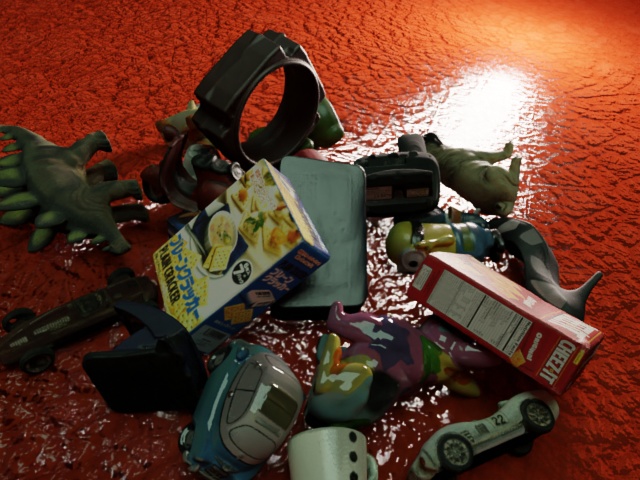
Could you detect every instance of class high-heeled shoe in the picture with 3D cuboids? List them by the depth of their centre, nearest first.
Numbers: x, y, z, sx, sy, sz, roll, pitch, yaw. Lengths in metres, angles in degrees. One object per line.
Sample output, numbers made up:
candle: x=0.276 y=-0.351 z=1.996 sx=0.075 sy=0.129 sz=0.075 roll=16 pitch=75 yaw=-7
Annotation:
high-heeled shoe: x=0.315 y=0.059 z=0.840 sx=0.145 sy=0.086 sz=0.249 roll=-42 pitch=35 yaw=-5

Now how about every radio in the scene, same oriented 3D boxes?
radio: x=-0.002 y=-0.002 z=0.770 sx=0.131 sy=0.073 sz=0.229 roll=3 pitch=69 yaw=-6

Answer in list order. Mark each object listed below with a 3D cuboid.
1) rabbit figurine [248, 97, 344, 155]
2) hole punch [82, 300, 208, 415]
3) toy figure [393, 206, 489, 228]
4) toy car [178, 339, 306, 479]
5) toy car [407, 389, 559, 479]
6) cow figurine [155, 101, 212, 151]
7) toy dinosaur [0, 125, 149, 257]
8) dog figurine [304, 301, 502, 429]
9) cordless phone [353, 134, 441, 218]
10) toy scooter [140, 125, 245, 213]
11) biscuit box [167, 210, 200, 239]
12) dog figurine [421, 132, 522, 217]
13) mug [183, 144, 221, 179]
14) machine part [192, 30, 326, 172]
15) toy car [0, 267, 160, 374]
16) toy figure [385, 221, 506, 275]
rabbit figurine: x=-0.048 y=-0.191 z=1.030 sx=0.170 sy=0.121 sz=0.159 roll=-25 pitch=56 yaw=-8
hole punch: x=-0.189 y=0.134 z=0.619 sx=0.116 sy=0.142 sz=0.092 roll=-2 pitch=38 yaw=7
toy figure: x=0.203 y=-0.031 z=0.902 sx=0.155 sy=0.064 sz=0.058 roll=5 pitch=31 yaw=-2
toy car: x=-0.073 y=0.179 z=0.578 sx=0.109 sy=0.103 sz=0.162 roll=44 pitch=43 yaw=-18
toy car: x=0.185 y=0.226 z=0.608 sx=0.202 sy=0.073 sz=0.056 roll=-13 pitch=49 yaw=-22
cow figurine: x=-0.228 y=-0.207 z=0.982 sx=0.195 sy=0.085 sz=0.127 roll=6 pitch=30 yaw=45
toy dinosaur: x=-0.421 y=-0.097 z=0.856 sx=0.198 sy=0.104 sz=0.472 roll=-26 pitch=47 yaw=-28
dog figurine: x=0.102 y=0.160 z=0.646 sx=0.219 sy=0.108 sz=0.192 roll=12 pitch=38 yaw=1
cordless phone: x=0.122 y=-0.126 z=0.903 sx=0.147 sy=0.088 sz=0.184 roll=-4 pitch=43 yaw=5
toy scooter: x=-0.176 y=-0.094 z=0.773 sx=0.184 sy=0.135 sz=0.075 roll=17 pitch=42 yaw=7
biscuit box: x=-0.141 y=-0.037 z=0.859 sx=0.203 sy=0.059 sz=0.063 roll=-29 pitch=54 yaw=-34
dog figurine: x=0.246 y=-0.113 z=0.961 sx=0.191 sy=0.121 sz=0.172 roll=7 pitch=31 yaw=2
mug: x=-0.197 y=-0.096 z=0.882 sx=0.081 sy=0.107 sz=0.109 roll=10 pitch=40 yaw=4
machine part: x=-0.092 y=-0.218 z=0.879 sx=0.087 sy=0.200 sz=0.201 roll=38 pitch=84 yaw=28
toy car: x=-0.309 y=0.097 z=0.695 sx=0.202 sy=0.053 sz=0.089 roll=-22 pitch=53 yaw=-30
toy figure: x=0.193 y=0.010 z=0.845 sx=0.180 sy=0.082 sz=0.089 roll=-6 pitch=33 yaw=-9
